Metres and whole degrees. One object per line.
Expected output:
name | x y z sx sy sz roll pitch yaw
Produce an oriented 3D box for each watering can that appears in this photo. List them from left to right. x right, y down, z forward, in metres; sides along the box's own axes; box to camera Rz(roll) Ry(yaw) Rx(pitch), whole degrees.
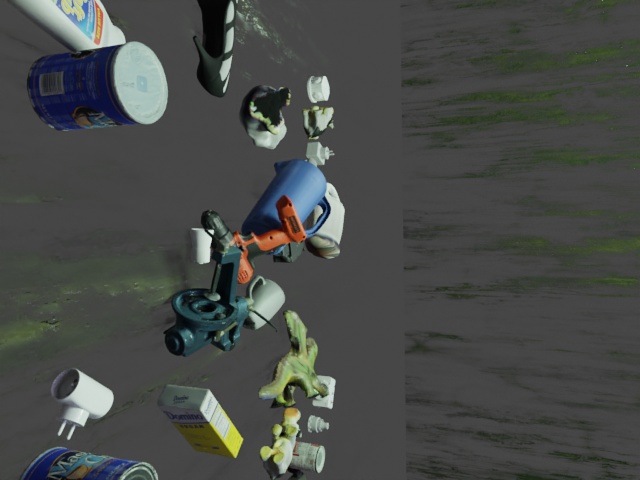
watering can | 0.005 -0.077 1.538 0.342 0.104 0.228 53 41 -59

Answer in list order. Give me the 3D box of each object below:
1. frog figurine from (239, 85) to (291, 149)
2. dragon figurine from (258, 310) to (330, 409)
frog figurine | -0.135 -0.283 1.216 0.158 0.123 0.138 146 -60 -71
dragon figurine | -0.078 0.305 1.351 0.404 0.122 0.247 49 27 -63
